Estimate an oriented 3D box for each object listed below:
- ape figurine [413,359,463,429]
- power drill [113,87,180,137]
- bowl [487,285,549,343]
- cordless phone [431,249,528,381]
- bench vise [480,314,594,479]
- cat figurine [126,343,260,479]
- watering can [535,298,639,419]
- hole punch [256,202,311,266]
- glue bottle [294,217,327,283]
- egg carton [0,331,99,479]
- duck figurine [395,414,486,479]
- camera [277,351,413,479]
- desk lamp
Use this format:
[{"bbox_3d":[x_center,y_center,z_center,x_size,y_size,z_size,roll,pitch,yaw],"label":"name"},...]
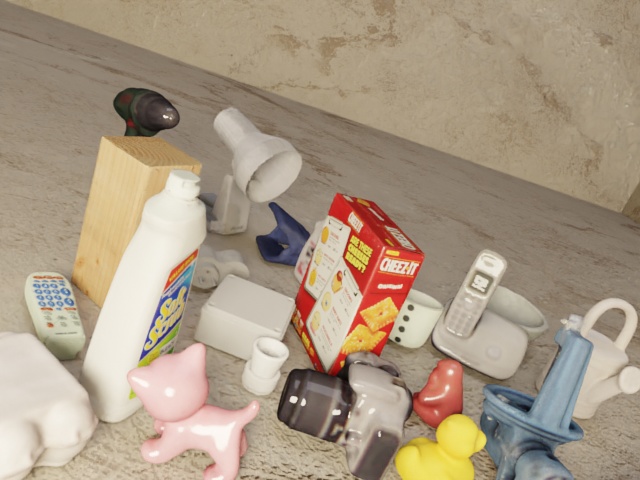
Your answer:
[{"bbox_3d":[0.159,0.195,0.751,0.078,0.092,0.076,2,29,-42],"label":"ape figurine"},{"bbox_3d":[-0.318,-0.168,1.010,0.076,0.208,0.228,4,27,-39],"label":"power drill"},{"bbox_3d":[0.327,0.146,1.056,0.167,0.075,0.167,19,21,-7],"label":"bowl"},{"bbox_3d":[0.275,0.119,0.919,0.147,0.185,0.094,26,21,11],"label":"cordless phone"},{"bbox_3d":[0.267,0.206,0.649,0.122,0.220,0.207,14,22,-18],"label":"bench vise"},{"bbox_3d":[-0.119,0.156,0.543,0.128,0.118,0.067,20,21,-4],"label":"cat figurine"},{"bbox_3d":[0.438,0.183,0.907,0.101,0.194,0.172,6,26,-34],"label":"watering can"},{"bbox_3d":[-0.055,-0.010,1.044,0.101,0.091,0.108,12,23,-24],"label":"hole punch"},{"bbox_3d":[0.009,0.003,0.958,0.037,0.173,0.078,4,27,-38],"label":"glue bottle"},{"bbox_3d":[-0.273,0.142,0.496,0.150,0.069,0.107,32,24,26],"label":"egg carton"},{"bbox_3d":[0.142,0.235,0.646,0.105,0.086,0.077,10,24,-27],"label":"duck figurine"},{"bbox_3d":[0.028,0.178,0.654,0.137,0.101,0.143,19,21,-6],"label":"camera"},{"bbox_3d":[-0.150,-0.118,1.042,0.202,0.213,0.118,34,24,30],"label":"desk lamp"}]
